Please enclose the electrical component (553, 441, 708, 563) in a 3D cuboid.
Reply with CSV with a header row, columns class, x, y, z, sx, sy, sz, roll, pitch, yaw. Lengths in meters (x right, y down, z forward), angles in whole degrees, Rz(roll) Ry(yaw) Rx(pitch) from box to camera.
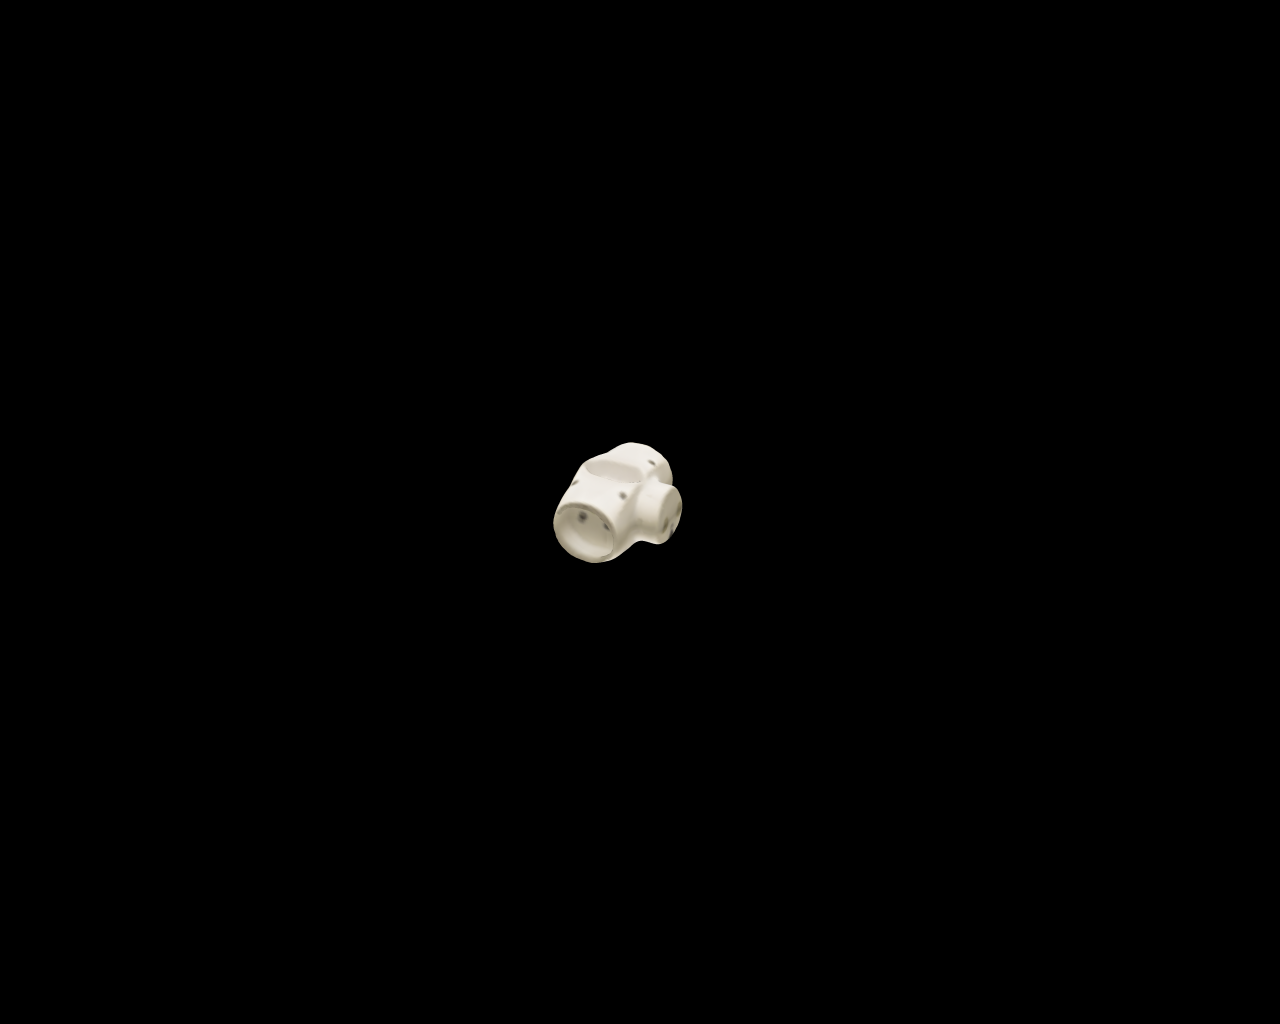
class,x,y,z,sx,sy,sz,roll,pitch,yaw
electrical component,0.001,-0.003,0.650,0.079,0.043,0.077,16,37,22
